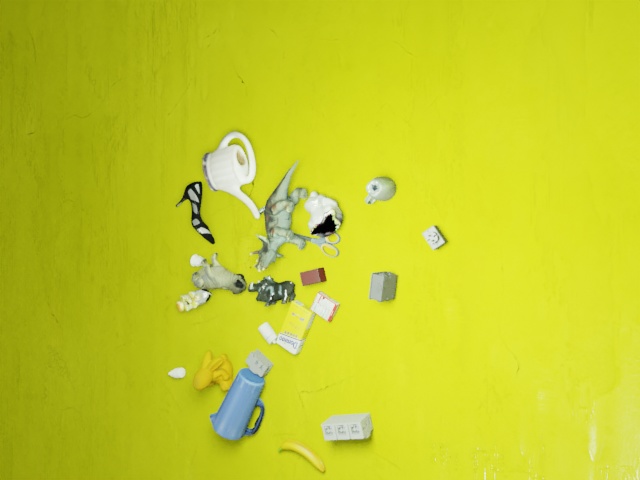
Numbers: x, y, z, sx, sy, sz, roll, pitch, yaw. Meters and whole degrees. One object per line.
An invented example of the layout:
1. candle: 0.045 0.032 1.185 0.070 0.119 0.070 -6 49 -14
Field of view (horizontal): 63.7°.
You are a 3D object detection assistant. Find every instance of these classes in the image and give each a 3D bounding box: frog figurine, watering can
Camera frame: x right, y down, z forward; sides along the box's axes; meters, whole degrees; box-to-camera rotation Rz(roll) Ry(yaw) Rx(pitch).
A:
1. frog figurine: 0.006 -0.091 1.810 0.135 0.122 0.163 -63 30 24
2. watering can: -0.336 -0.236 1.964 0.223 0.104 0.349 -11 85 28
